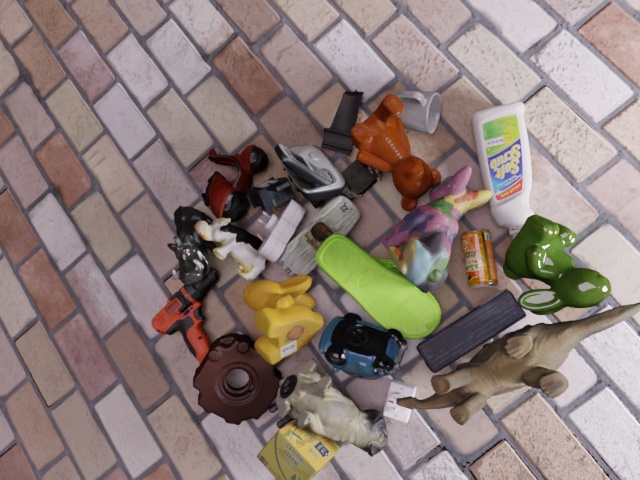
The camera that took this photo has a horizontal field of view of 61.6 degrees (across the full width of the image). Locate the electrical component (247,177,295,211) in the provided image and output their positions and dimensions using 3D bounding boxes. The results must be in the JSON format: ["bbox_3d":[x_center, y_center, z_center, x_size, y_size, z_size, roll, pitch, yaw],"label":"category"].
[{"bbox_3d":[-0.094,-0.096,1.106,0.075,0.119,0.047,-31,112,-26],"label":"electrical component"}]

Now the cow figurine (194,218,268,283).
[{"bbox_3d":[-0.177,0.003,1.118,0.167,0.068,0.098,46,78,-17],"label":"cow figurine"}]

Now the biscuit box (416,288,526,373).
[{"bbox_3d":[0.278,0.170,1.002,0.203,0.059,0.063,-34,75,8],"label":"biscuit box"}]

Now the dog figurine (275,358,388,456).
[{"bbox_3d":[0.023,0.328,1.027,0.121,0.190,0.172,-52,28,-4],"label":"dog figurine"}]

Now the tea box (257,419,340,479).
[{"bbox_3d":[-0.036,0.392,0.996,0.098,0.169,0.068,41,94,16],"label":"tea box"}]

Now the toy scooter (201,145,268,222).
[{"bbox_3d":[-0.204,-0.134,1.175,0.135,0.075,0.184,24,86,18],"label":"toy scooter"}]

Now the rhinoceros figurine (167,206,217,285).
[{"bbox_3d":[-0.270,0.010,1.137,0.073,0.112,0.190,-20,56,11],"label":"rhinoceros figurine"}]

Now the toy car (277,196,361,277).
[{"bbox_3d":[-0.002,-0.003,1.100,0.073,0.056,0.201,44,94,3],"label":"toy car"}]

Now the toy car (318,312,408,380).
[{"bbox_3d":[0.084,0.215,1.027,0.162,0.102,0.109,12,48,19],"label":"toy car"}]

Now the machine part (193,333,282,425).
[{"bbox_3d":[-0.164,0.279,1.075,0.179,0.056,0.179,-1,97,-9],"label":"machine part"}]

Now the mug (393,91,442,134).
[{"bbox_3d":[0.177,-0.263,1.077,0.107,0.109,0.080,13,84,29],"label":"mug"}]

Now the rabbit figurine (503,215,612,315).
[{"bbox_3d":[0.407,0.059,0.931,0.159,0.121,0.170,-53,49,12],"label":"rabbit figurine"}]

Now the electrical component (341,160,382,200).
[{"bbox_3d":[0.084,-0.128,1.108,0.102,0.045,0.078,-36,76,7],"label":"electrical component"}]

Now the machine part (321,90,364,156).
[{"bbox_3d":[0.052,-0.253,1.141,0.084,0.039,0.138,20,89,23],"label":"machine part"}]

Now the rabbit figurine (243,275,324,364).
[{"bbox_3d":[-0.082,0.129,1.059,0.162,0.121,0.173,-30,42,-22],"label":"rabbit figurine"}]

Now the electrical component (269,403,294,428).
[{"bbox_3d":[-0.058,0.331,1.082,0.094,0.021,0.063,-39,60,5],"label":"electrical component"}]

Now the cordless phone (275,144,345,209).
[{"bbox_3d":[-0.045,-0.155,1.064,0.089,0.184,0.147,-41,54,14],"label":"cordless phone"}]

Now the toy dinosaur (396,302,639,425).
[{"bbox_3d":[0.345,0.195,0.903,0.472,0.198,0.105,-25,83,18],"label":"toy dinosaur"}]

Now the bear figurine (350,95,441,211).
[{"bbox_3d":[0.151,-0.159,1.034,0.120,0.132,0.196,-40,89,-6],"label":"bear figurine"}]

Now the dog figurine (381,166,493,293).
[{"bbox_3d":[0.226,-0.027,0.989,0.108,0.192,0.219,39,103,-22],"label":"dog figurine"}]
